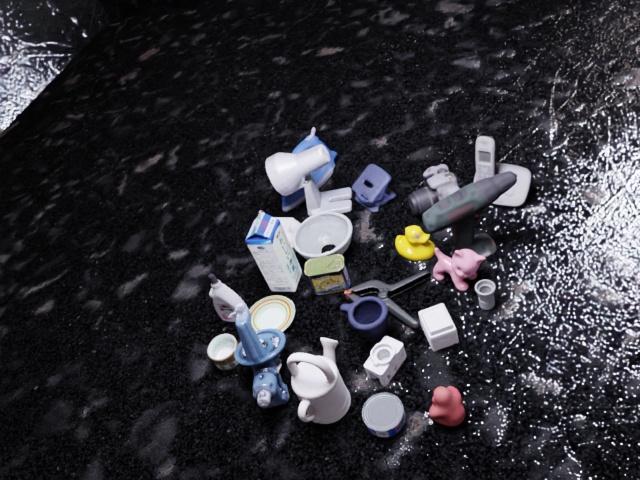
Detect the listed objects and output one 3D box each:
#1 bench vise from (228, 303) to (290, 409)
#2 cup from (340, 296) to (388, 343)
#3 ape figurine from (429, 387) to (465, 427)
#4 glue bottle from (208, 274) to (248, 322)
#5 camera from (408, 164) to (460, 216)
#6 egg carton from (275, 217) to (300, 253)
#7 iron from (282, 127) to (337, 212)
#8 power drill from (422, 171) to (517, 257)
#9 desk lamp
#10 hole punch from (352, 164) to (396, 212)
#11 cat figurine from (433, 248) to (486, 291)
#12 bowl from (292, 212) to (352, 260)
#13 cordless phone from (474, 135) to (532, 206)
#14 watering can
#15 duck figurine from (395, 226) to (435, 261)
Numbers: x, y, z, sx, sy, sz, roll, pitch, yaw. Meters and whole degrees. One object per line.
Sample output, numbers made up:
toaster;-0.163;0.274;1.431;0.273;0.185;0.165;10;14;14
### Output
bench vise;-0.124;0.248;1.247;0.121;0.220;0.206;-29;43;-8
cup;0.105;0.188;1.309;0.117;0.095;0.092;11;52;30
ape figurine;0.246;0.319;1.123;0.078;0.092;0.076;-29;43;-8
glue bottle;-0.241;0.143;1.433;0.078;0.173;0.037;-4;46;18
camera;0.303;-0.133;1.550;0.137;0.101;0.143;-20;43;1
egg carton;-0.121;-0.012;1.619;0.150;0.070;0.107;1;47;22
iron;-0.058;-0.221;1.752;0.118;0.142;0.259;14;53;32
power drill;0.362;-0.048;1.362;0.229;0.209;0.075;-21;43;1
desk lamp;-0.029;-0.171;1.637;0.203;0.214;0.118;-11;44;12
hole punch;0.150;-0.149;1.635;0.101;0.091;0.108;-34;44;-14
cat figurine;0.322;0.053;1.342;0.127;0.118;0.067;24;59;38
bowl;0.014;0.006;1.544;0.167;0.075;0.167;-11;44;11
cordless phone;0.465;-0.180;1.472;0.147;0.185;0.094;12;52;31
watering can;-0.007;0.284;1.183;0.100;0.194;0.173;-11;44;11
duck figurine;0.238;-0.001;1.454;0.104;0.086;0.078;12;52;31
